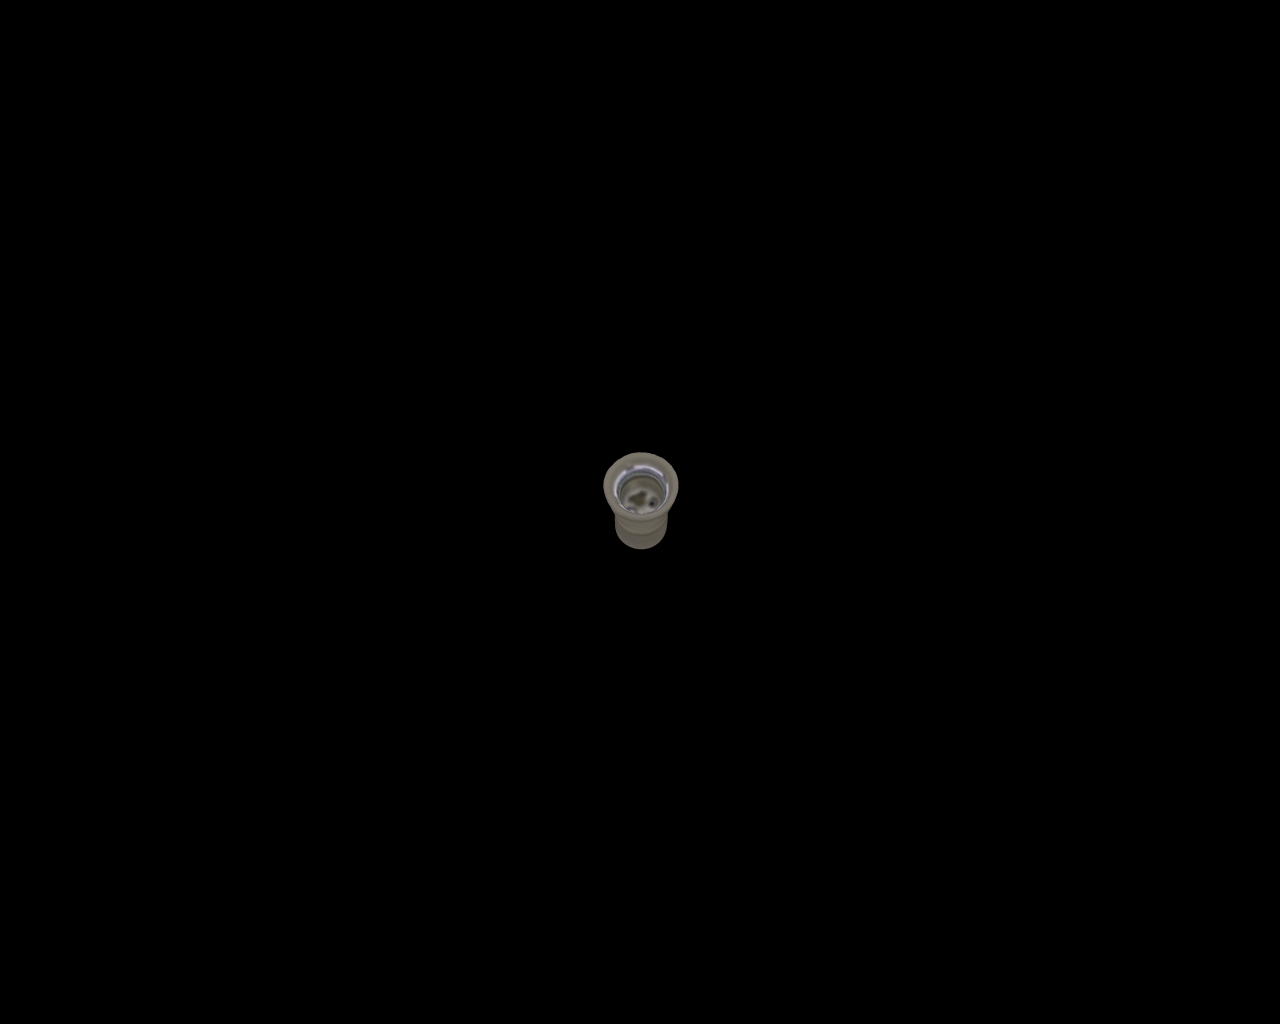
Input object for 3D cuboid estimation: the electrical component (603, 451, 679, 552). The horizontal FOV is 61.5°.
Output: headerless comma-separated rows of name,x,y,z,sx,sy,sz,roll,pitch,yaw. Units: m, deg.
electrical component,0.001,-0.003,0.650,0.044,0.044,0.065,0,-25,0
